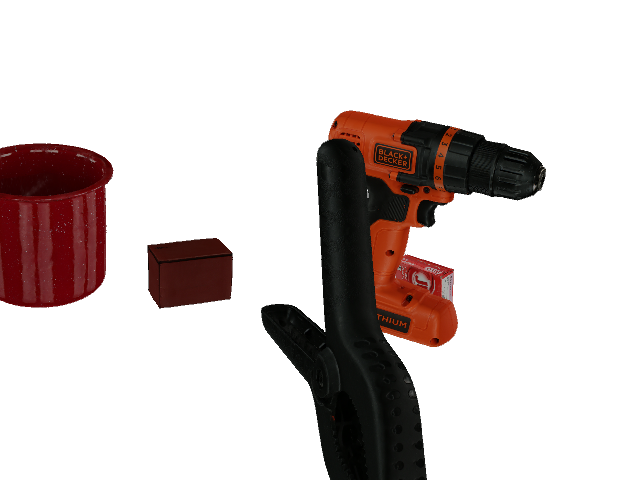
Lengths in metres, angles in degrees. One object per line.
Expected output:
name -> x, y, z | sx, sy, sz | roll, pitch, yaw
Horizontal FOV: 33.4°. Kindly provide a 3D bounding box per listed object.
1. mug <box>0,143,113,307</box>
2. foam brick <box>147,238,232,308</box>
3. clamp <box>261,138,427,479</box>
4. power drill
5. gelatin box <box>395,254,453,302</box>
mug -> -0.192, -0.007, 0.690 | 0.117, 0.081, 0.093 | -13, 31, -31
foam brick -> -0.134, 0.032, 1.093 | 0.078, 0.051, 0.053 | -6, 20, -20
clamp -> 0.017, 0.062, 0.563 | 0.036, 0.165, 0.210 | -4, 46, -20
power drill -> 0.089, -0.008, 0.899 | 0.185, 0.188, 0.057 | 16, 25, 25
gelatin box -> 0.131, 0.069, 1.363 | 0.073, 0.089, 0.030 | 20, 34, 37
